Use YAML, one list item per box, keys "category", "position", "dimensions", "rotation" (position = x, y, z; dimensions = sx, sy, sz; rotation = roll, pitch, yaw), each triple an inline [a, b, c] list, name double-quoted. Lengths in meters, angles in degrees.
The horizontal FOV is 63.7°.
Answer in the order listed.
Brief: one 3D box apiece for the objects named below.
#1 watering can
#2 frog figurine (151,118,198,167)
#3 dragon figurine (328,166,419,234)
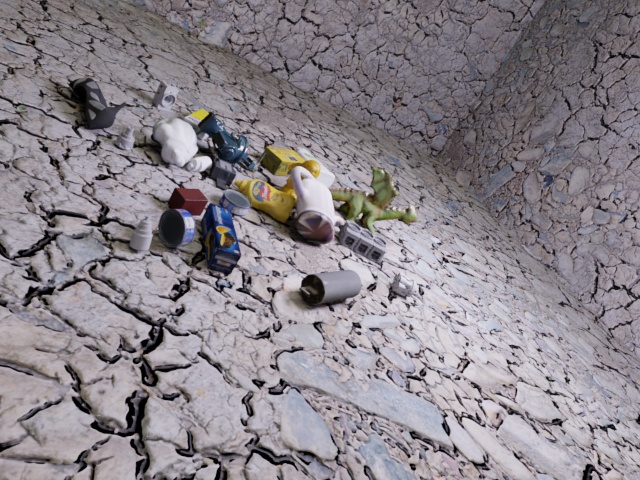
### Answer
- category: "watering can"
  position: [0.005, -0.081, 1.606]
  dimensions: [0.341, 0.103, 0.230]
  rotation: [49, 28, -45]
- category: "frog figurine"
  position: [-0.420, -0.286, 1.494]
  dimensions: [0.135, 0.122, 0.162]
  rotation: [43, 3, -29]
- category: "dragon figurine"
  position: [0.171, -0.162, 1.858]
  dimensions: [0.410, 0.239, 0.124]
  rotation: [36, 26, 1]
